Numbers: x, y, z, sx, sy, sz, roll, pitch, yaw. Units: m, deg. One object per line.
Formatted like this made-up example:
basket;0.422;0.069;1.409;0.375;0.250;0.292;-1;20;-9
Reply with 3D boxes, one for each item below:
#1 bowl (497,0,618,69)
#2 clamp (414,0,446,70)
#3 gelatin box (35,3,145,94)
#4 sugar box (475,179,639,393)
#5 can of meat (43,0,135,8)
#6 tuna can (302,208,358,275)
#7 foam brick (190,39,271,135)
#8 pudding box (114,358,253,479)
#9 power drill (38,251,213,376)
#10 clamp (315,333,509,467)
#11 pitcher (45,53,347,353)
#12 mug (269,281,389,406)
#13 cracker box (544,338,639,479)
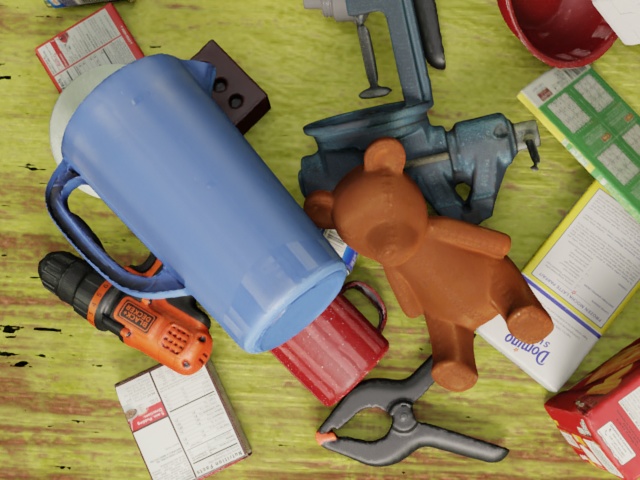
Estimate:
bowl;0.213;-0.239;0.974;0.161;0.055;0.162;-7;103;-31
clamp;0.094;-0.275;1.017;0.210;0.036;0.164;36;85;3
gelatin box;-0.217;-0.172;1.024;0.089;0.030;0.073;-32;83;-1
sugar box;0.229;0.042;0.965;0.093;0.048;0.176;40;90;8
can of meat;-0.226;-0.276;1.025;0.084;0.057;0.102;-5;82;4
tuna can;-0.006;0.001;0.960;0.086;0.086;0.033;21;79;5
foam brick;-0.091;-0.139;1.002;0.053;0.051;0.078;-45;82;-3
pudding box;-0.125;0.164;0.971;0.090;0.039;0.113;-25;83;-1
power drill;-0.143;0.007;0.972;0.184;0.057;0.187;29;80;15
clamp;0.083;0.166;0.960;0.171;0.039;0.120;-24;76;2
pitcher;-0.101;-0.020;0.878;0.243;0.144;0.149;48;125;16
mug;0.015;0.086;0.955;0.081;0.093;0.117;45;60;2
cracker box;0.303;0.106;0.892;0.213;0.164;0.072;-36;84;-2
